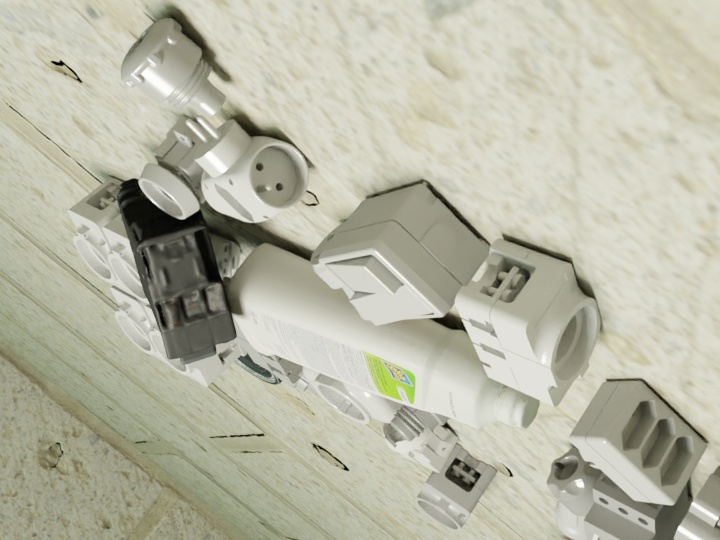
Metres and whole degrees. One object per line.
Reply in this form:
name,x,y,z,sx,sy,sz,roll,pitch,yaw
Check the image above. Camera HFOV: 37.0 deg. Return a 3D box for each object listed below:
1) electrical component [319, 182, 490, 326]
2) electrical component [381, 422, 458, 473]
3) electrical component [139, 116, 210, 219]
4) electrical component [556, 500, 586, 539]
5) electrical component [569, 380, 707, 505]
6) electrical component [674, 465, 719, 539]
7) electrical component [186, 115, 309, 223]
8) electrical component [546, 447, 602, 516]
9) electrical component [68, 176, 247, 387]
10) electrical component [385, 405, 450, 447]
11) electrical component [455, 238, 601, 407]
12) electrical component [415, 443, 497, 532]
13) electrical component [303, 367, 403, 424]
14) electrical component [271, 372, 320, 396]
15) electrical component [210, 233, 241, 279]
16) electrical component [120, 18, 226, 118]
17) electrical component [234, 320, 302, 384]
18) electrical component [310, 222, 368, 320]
electrical component,0.020,-0.006,0.655,0.062,0.061,0.096,43,159,-17
electrical component,0.051,0.148,0.965,0.066,0.048,0.055,17,159,44
electrical component,-0.123,-0.070,0.760,0.048,0.055,0.066,28,158,24
electrical component,0.176,0.187,0.852,0.040,0.040,0.046,27,152,26
electrical component,0.165,0.109,0.685,0.066,0.047,0.077,42,159,-14
electrical component,0.236,0.164,0.676,0.057,0.058,0.078,31,160,24
electrical component,-0.082,-0.072,0.706,0.079,0.043,0.077,46,159,-23
electrical component,0.173,0.165,0.803,0.062,0.043,0.043,44,159,-22
electrical component,-0.189,0.016,0.996,0.105,0.060,0.186,23,145,39
electrical component,0.050,0.106,0.834,0.040,0.078,0.040,45,173,7
electrical component,0.101,0.033,0.621,0.056,0.050,0.089,22,156,35
electrical component,0.089,0.209,1.018,0.050,0.055,0.089,33,160,12
electrical component,0.001,0.087,0.893,0.095,0.059,0.053,13,149,49
electrical component,-0.053,0.097,1.029,0.078,0.040,0.040,35,160,6
electrical component,-0.131,-0.014,0.921,0.046,0.040,0.040,18,153,31
electrical component,-0.110,-0.118,0.653,0.062,0.048,0.048,39,161,-24
electrical component,-0.079,0.052,0.961,0.056,0.050,0.089,25,157,30
electrical component,0.000,0.000,0.725,0.055,0.045,0.045,45,159,-19
